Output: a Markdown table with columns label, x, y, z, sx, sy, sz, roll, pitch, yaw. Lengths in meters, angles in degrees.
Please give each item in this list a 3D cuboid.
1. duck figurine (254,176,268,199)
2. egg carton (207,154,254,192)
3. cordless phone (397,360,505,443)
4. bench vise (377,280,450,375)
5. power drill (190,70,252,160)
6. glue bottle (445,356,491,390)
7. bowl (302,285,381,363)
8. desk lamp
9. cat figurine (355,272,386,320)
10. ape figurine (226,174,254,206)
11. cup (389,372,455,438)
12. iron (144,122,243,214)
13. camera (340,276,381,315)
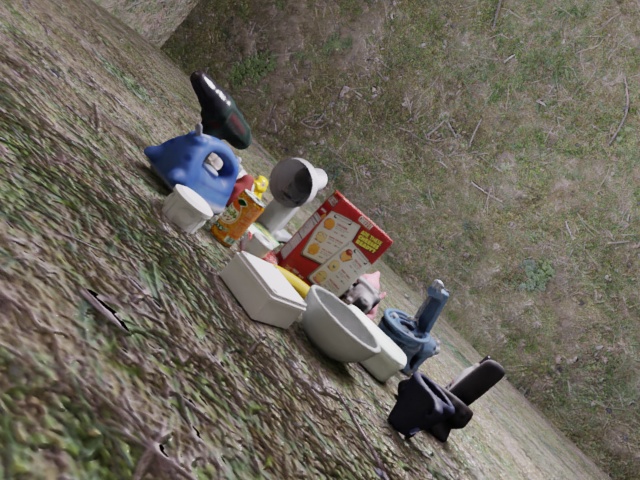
| label | x | y | z | sx | sy | sz | roll | pitch | yaw |
| --- | --- | --- | --- | --- | --- | --- | --- | --- | --- |
| duck figurine | -0.179 | -0.141 | 1.602 | 0.077 | 0.086 | 0.105 | 44 | 7 | 8 |
| egg carton | -0.240 | -0.167 | 1.493 | 0.151 | 0.069 | 0.107 | 37 | 9 | -37 |
| cordless phone | 0.257 | 0.283 | 1.113 | 0.148 | 0.185 | 0.094 | 39 | 8 | -25 |
| bench vise | 0.226 | 0.193 | 1.327 | 0.121 | 0.219 | 0.208 | 48 | 9 | 33 |
| power drill | -0.256 | -0.233 | 1.246 | 0.075 | 0.208 | 0.230 | 47 | 8 | 31 |
| glue bottle | 0.311 | 0.316 | 1.255 | 0.037 | 0.173 | 0.078 | 43 | 7 | 2 |
| bowl | 0.023 | 0.161 | 1.006 | 0.167 | 0.074 | 0.167 | 42 | 7 | -6 |
| desk lamp | -0.075 | -0.106 | 1.457 | 0.118 | 0.213 | 0.204 | 44 | 7 | 11 |
| cat figurine | 0.130 | 0.139 | 1.522 | 0.128 | 0.117 | 0.067 | 36 | 10 | -43 |
| ape figurine | -0.193 | -0.120 | 1.384 | 0.078 | 0.092 | 0.076 | 39 | 8 | -29 |
| cup | 0.162 | 0.287 | 0.947 | 0.092 | 0.095 | 0.118 | 42 | 7 | -4 |
| iron | -0.224 | -0.142 | 1.154 | 0.118 | 0.141 | 0.259 | 46 | 8 | 22 |
| camera | 0.073 | 0.123 | 1.376 | 0.136 | 0.100 | 0.143 | 44 | 7 | 8 |
